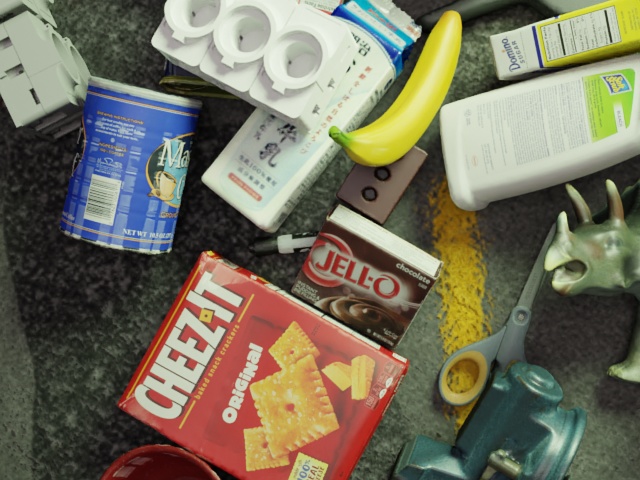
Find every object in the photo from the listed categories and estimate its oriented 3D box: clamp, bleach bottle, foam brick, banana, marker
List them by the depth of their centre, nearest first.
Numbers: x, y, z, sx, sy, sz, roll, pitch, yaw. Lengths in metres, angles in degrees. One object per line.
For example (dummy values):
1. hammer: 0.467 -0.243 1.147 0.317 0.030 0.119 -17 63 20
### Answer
1. bleach bottle: 0.229 -0.097 0.905 0.251 0.068 0.102 -12 83 31
2. banana: 0.077 -0.122 0.929 0.037 0.069 0.197 19 51 29
3. foam brick: 0.057 -0.058 0.975 0.053 0.051 0.078 32 90 3
4. clamp: 0.196 -0.242 0.979 0.210 0.036 0.164 21 91 8
5. marker: -0.007 0.001 0.994 0.121 0.020 0.020 -6 88 4

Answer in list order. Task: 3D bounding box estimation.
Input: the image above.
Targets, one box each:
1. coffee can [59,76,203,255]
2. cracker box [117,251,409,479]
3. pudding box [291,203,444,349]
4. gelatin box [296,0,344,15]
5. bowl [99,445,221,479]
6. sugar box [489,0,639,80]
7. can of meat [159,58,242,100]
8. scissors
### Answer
1. coffee can: -0.170 -0.067 0.957 0.103 0.102 0.140 13 97 4
2. cracker box: -0.050 0.131 0.967 0.214 0.072 0.164 29 90 5
3. pudding box: 0.042 0.033 0.961 0.113 0.039 0.090 28 125 3
4. gelatin box: -0.007 -0.254 0.997 0.073 0.030 0.089 15 88 3
5. bowl: -0.130 0.263 0.964 0.162 0.055 0.162 -2 86 24
6. sugar box: 0.244 -0.176 0.908 0.177 0.093 0.048 -14 89 36
7. can of meat: -0.092 -0.177 0.987 0.102 0.057 0.084 6 87 4
8. scissors: 0.164 0.076 0.982 0.096 0.016 0.202 7 89 4
